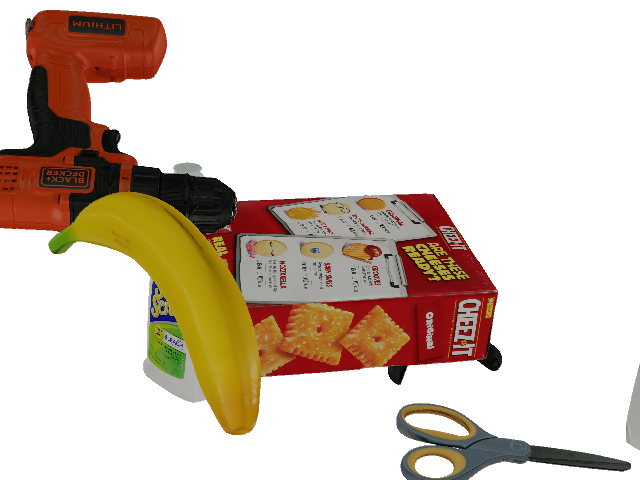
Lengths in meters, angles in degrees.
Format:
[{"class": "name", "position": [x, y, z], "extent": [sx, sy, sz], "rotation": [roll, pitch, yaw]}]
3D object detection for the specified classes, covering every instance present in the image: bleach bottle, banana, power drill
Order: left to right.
[{"class": "power drill", "position": [-0.153, -0.084, 0.780], "extent": [0.184, 0.187, 0.057], "rotation": [3, -37, -9]}, {"class": "banana", "position": [-0.082, 0.024, 0.589], "extent": [0.037, 0.070, 0.198], "rotation": [6, 25, -46]}, {"class": "bleach bottle", "position": [-0.141, 0.039, 1.111], "extent": [0.067, 0.251, 0.103], "rotation": [-21, 33, -40]}]

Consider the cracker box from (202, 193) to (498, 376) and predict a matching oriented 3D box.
[{"class": "cracker box", "position": [0.008, 0.032, 0.837], "extent": [0.213, 0.072, 0.164], "rotation": [-2, 30, -12]}]

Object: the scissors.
[{"class": "scissors", "position": [0.156, 0.191, 0.906], "extent": [0.202, 0.016, 0.096], "rotation": [17, 42, 15]}]

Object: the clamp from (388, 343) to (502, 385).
[{"class": "clamp", "position": [0.125, 0.083, 1.145], "extent": [0.120, 0.171, 0.039], "rotation": [4, -44, -9]}]

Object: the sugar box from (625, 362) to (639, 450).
[{"class": "sugar box", "position": [0.292, 0.135, 0.719], "extent": [0.048, 0.093, 0.176], "rotation": [-15, 29, -37]}]
